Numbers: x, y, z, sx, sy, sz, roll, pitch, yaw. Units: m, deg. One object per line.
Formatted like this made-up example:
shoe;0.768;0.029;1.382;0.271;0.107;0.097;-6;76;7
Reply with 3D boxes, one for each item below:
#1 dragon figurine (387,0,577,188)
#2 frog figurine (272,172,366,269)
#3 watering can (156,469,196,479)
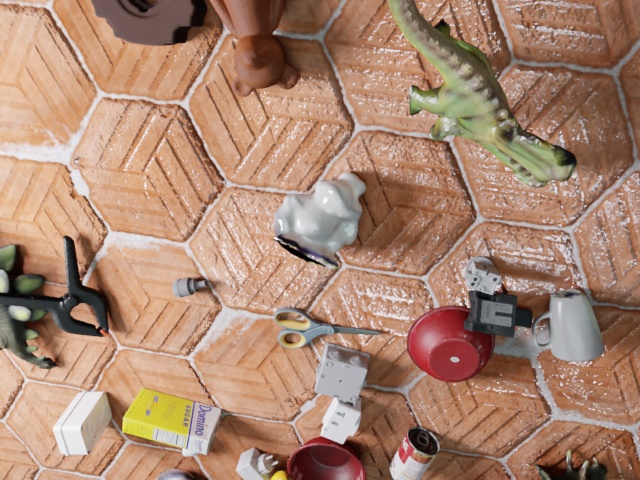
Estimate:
dragon figurine;0.226;-0.166;0.659;0.246;0.407;0.121;42;100;30
frog figurine;0.003;-0.043;0.855;0.137;0.121;0.161;25;77;5
watering can;-0.337;0.648;1.096;0.103;0.229;0.342;19;115;-21
